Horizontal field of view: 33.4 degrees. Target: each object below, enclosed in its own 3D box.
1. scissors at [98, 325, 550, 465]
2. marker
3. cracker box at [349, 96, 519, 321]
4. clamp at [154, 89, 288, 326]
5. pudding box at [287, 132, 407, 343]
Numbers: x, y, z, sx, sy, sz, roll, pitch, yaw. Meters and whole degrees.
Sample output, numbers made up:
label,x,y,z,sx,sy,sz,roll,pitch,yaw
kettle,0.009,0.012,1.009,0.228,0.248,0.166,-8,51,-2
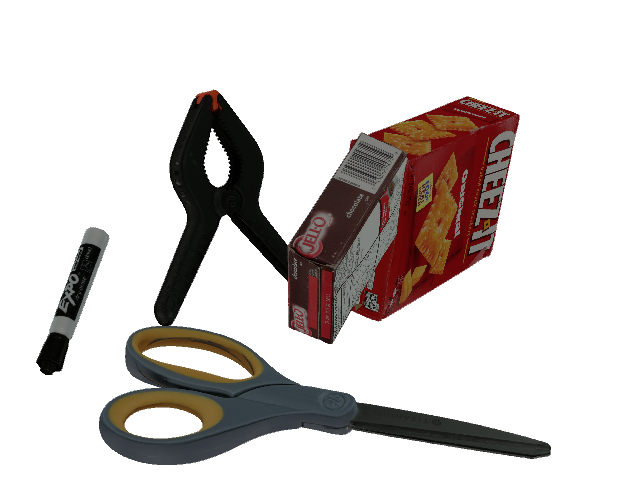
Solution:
label,x,y,z,sx,sy,sz,roll,pitch,yaw
scissors,-0.009,0.084,0.469,0.202,0.016,0.096,17,34,22
marker,-0.181,0.044,0.780,0.020,0.121,0.020,9,-35,6
cracker box,0.103,-0.035,1.027,0.072,0.164,0.213,25,30,30
clamp,-0.081,-0.032,0.983,0.164,0.210,0.036,-3,2,-36
pudding box,0.017,-0.001,0.711,0.039,0.113,0.090,24,-35,15
